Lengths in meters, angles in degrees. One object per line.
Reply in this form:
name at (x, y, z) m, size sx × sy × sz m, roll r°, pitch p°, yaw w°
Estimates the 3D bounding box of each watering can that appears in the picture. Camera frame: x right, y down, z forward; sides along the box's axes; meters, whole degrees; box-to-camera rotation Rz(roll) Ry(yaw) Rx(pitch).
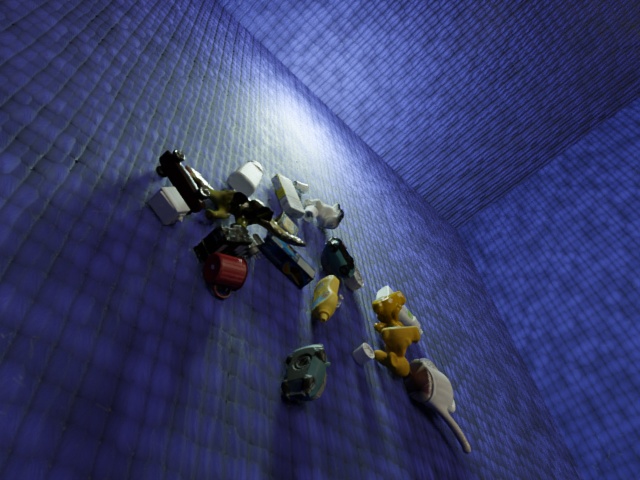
watering can at (0.406, 0.551, 1.787) m, size 0.222 × 0.103 × 0.356 m, roll 32°, pitch 27°, yaw -35°

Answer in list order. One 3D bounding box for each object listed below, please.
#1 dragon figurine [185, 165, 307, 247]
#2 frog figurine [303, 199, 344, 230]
dragon figurine at (-0.237, -0.103, 1.576) m, size 0.406 × 0.121 × 0.246 m, roll 31°, pitch 11°, yaw -26°
frog figurine at (0.006, -0.107, 2.129) m, size 0.159 × 0.120 × 0.141 m, roll 4°, pitch 48°, yaw -13°
